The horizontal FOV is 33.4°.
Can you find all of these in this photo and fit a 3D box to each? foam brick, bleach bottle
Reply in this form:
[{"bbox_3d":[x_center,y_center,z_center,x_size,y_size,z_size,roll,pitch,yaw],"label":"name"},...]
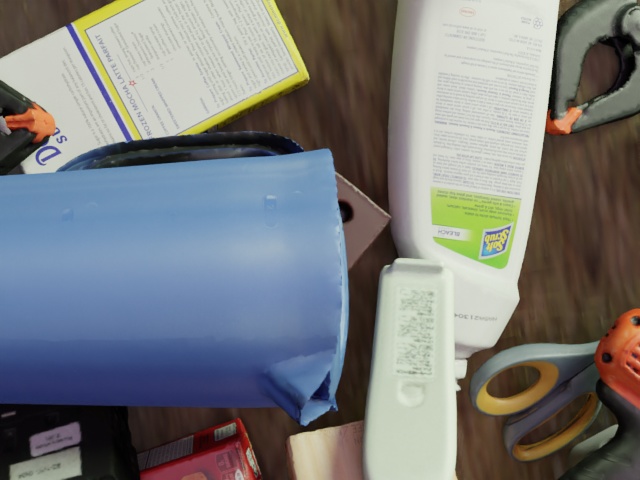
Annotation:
[{"bbox_3d":[-0.004,0.001,0.642,0.053,0.051,0.078,39,86,-5],"label":"foam brick"},{"bbox_3d":[0.080,-0.036,0.646,0.102,0.068,0.251,7,92,-9],"label":"bleach bottle"}]

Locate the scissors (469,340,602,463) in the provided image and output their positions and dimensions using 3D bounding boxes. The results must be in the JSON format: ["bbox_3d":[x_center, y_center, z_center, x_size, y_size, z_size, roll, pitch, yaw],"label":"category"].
[{"bbox_3d":[0.168,0.057,0.633,0.096,0.016,0.202,27,114,-25],"label":"scissors"}]

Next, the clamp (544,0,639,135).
[{"bbox_3d":[0.206,-0.131,0.671,0.120,0.039,0.171,29,91,0],"label":"clamp"}]

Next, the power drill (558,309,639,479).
[{"bbox_3d":[0.194,0.159,0.593,0.184,0.057,0.188,38,94,11],"label":"power drill"}]

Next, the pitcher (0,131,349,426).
[{"bbox_3d":[-0.107,0.016,0.545,0.242,0.149,0.145,-1,93,-2],"label":"pitcher"}]

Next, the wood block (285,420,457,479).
[{"bbox_3d":[0.045,0.209,0.594,0.090,0.091,0.206,-11,70,-5],"label":"wood block"}]

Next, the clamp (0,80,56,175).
[{"bbox_3d":[-0.255,-0.070,0.602,0.210,0.036,0.164,-9,90,11],"label":"clamp"}]

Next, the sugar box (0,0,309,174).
[{"bbox_3d":[-0.103,-0.096,0.634,0.176,0.048,0.093,-27,93,-2],"label":"sugar box"}]

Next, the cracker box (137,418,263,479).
[{"bbox_3d":[-0.120,0.219,0.621,0.213,0.072,0.164,-18,92,-5],"label":"cracker box"}]
